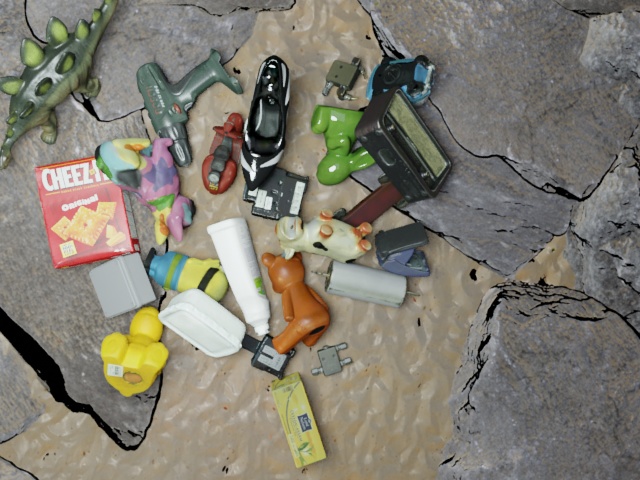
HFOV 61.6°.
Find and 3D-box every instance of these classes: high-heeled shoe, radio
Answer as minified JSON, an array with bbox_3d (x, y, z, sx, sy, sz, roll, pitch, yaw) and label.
[{"bbox_3d":[-0.104,-0.220,1.028,0.086,0.145,0.248,9,87,-5],"label":"high-heeled shoe"},{"bbox_3d":[0.180,-0.195,1.144,0.229,0.073,0.131,47,53,-22],"label":"radio"}]

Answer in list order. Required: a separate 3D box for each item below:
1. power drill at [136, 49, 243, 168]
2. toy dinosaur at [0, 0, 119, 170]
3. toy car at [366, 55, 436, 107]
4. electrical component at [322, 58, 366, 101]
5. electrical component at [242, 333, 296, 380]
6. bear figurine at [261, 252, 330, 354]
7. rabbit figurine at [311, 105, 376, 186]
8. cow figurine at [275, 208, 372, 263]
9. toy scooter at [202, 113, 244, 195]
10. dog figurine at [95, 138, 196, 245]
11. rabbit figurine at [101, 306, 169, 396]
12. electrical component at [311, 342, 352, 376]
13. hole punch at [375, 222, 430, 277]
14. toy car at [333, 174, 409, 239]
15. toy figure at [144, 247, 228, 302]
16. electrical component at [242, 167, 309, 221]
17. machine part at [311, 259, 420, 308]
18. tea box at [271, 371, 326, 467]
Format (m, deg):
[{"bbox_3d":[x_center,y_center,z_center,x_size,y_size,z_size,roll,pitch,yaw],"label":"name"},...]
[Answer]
[{"bbox_3d":[-0.271,-0.297,1.158,0.207,0.086,0.232,-32,89,1],"label":"power drill"},{"bbox_3d":[-0.513,-0.340,1.069,0.105,0.198,0.471,32,87,-7],"label":"toy dinosaur"},{"bbox_3d":[0.190,-0.340,1.187,0.102,0.162,0.109,26,73,-49],"label":"toy car"},{"bbox_3d":[0.058,-0.360,1.209,0.078,0.045,0.102,18,83,23],"label":"electrical component"},{"bbox_3d":[-0.119,0.242,1.165,0.119,0.048,0.075,32,84,-6],"label":"electrical component"},{"bbox_3d":[-0.065,0.125,1.153,0.196,0.120,0.132,55,128,23],"label":"bear figurine"},{"bbox_3d":[0.046,-0.202,1.183,0.159,0.121,0.170,6,106,-13],"label":"rabbit figurine"},{"bbox_3d":[-0.002,-0.003,1.123,0.195,0.127,0.085,16,50,-21],"label":"cow figurine"},{"bbox_3d":[-0.201,-0.186,1.127,0.075,0.135,0.183,17,88,-7],"label":"toy scooter"},{"bbox_3d":[-0.347,-0.095,1.096,0.109,0.191,0.219,-10,94,38],"label":"dog figurine"},{"bbox_3d":[-0.360,0.221,1.098,0.122,0.173,0.162,4,132,-5],"label":"rabbit figurine"},{"bbox_3d":[0.021,0.265,1.191,0.094,0.021,0.063,-18,90,-6],"label":"electrical component"},{"bbox_3d":[0.180,0.028,1.169,0.116,0.142,0.092,-12,116,9],"label":"hole punch"},{"bbox_3d":[0.115,-0.072,1.198,0.202,0.053,0.089,-41,102,-4],"label":"toy car"},{"bbox_3d":[-0.283,0.078,1.134,0.180,0.082,0.089,17,67,-8],"label":"toy figure"},{"bbox_3d":[-0.099,-0.100,1.174,0.134,0.058,0.115,15,84,-5],"label":"electrical component"},{"bbox_3d":[0.099,0.096,1.177,0.243,0.079,0.079,12,87,-5],"label":"machine part"},{"bbox_3d":[-0.047,0.378,1.143,0.068,0.098,0.169,-19,92,-6],"label":"tea box"}]
